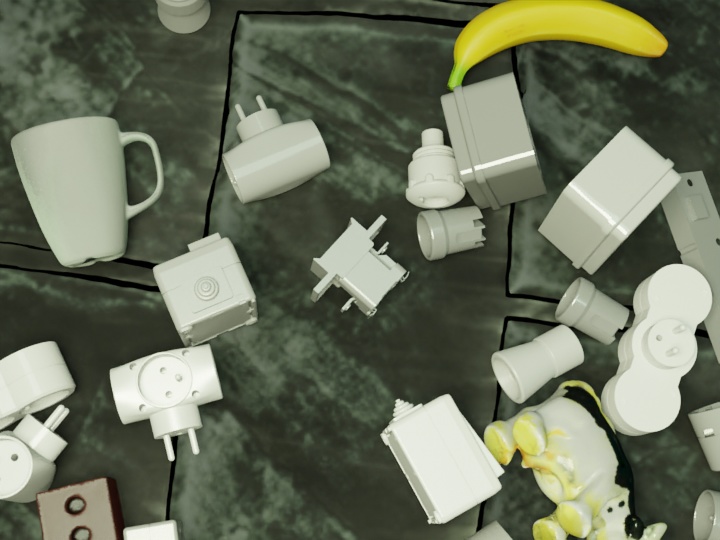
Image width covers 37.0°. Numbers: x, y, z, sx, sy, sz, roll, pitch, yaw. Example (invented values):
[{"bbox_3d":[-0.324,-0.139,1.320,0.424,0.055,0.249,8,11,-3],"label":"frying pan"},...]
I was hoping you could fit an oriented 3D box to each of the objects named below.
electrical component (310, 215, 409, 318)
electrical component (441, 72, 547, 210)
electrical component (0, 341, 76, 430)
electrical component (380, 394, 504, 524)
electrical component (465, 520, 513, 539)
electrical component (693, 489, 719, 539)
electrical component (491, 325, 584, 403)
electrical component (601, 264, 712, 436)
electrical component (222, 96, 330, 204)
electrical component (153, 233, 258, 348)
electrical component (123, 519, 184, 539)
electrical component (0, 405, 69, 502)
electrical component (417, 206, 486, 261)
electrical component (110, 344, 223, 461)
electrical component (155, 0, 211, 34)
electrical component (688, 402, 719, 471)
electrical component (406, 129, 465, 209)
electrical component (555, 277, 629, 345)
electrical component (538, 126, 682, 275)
[{"bbox_3d":[0.000,0.000,0.852,0.064,0.042,0.081,41,78,2],"label":"electrical component"},{"bbox_3d":[0.106,-0.098,0.844,0.057,0.113,0.078,-15,77,11],"label":"electrical component"},{"bbox_3d":[-0.292,0.086,0.804,0.138,0.052,0.073,-26,80,-10],"label":"electrical component"},{"bbox_3d":[0.060,0.136,0.813,0.061,0.061,0.096,-28,80,-10],"label":"electrical component"},{"bbox_3d":[0.115,0.229,0.778,0.064,0.099,0.099,-26,80,-4],"label":"electrical component"},{"bbox_3d":[0.297,0.214,0.820,0.077,0.044,0.079,11,76,-1],"label":"electrical component"},{"bbox_3d":[0.142,0.071,0.846,0.065,0.044,0.044,-26,80,-15],"label":"electrical component"},{"bbox_3d":[0.237,0.060,0.838,0.052,0.073,0.138,22,76,1],"label":"electrical component"},{"bbox_3d":[-0.075,-0.103,0.870,0.077,0.043,0.079,-24,79,-9],"label":"electrical component"},{"bbox_3d":[-0.117,0.014,0.811,0.062,0.096,0.061,-23,79,-9],"label":"electrical component"},{"bbox_3d":[-0.127,0.224,0.785,0.076,0.047,0.083,-8,77,-6],"label":"electrical component"},{"bbox_3d":[-0.241,0.131,0.784,0.043,0.077,0.079,36,76,5],"label":"electrical component"},{"bbox_3d":[0.073,-0.031,0.866,0.046,0.040,0.040,-11,78,-12],"label":"electrical component"},{"bbox_3d":[-0.142,0.103,0.815,0.077,0.044,0.079,-14,78,-7],"label":"electrical component"},{"bbox_3d":[-0.148,-0.227,0.888,0.045,0.055,0.045,1,76,-4],"label":"electrical component"},{"bbox_3d":[0.290,0.127,0.836,0.055,0.055,0.047,-16,82,-8],"label":"electrical component"},{"bbox_3d":[0.060,-0.084,0.876,0.048,0.048,0.062,0,70,-4],"label":"electrical component"},{"bbox_3d":[0.186,0.034,0.859,0.046,0.040,0.040,31,76,-2],"label":"electrical component"},{"bbox_3d":[0.194,-0.051,0.842,0.057,0.113,0.078,43,77,9],"label":"electrical component"}]
